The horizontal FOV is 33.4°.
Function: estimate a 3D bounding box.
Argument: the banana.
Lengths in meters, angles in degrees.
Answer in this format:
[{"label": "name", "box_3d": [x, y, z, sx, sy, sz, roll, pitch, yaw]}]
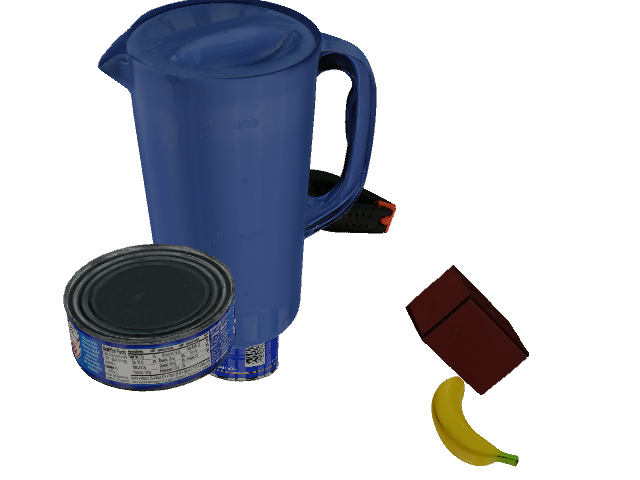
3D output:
[{"label": "banana", "box_3d": [0.168, 0.218, 1.280, 0.069, 0.037, 0.198, 10, 20, -17]}]

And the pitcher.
[{"label": "pitcher", "box_3d": [-0.057, -0.044, 0.776, 0.149, 0.243, 0.144, 26, 42, 31]}]

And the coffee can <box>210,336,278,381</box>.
[{"label": "coffee can", "box_3d": [-0.104, 0.098, 1.393, 0.103, 0.140, 0.103, 2, 20, -1]}]

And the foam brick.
[{"label": "foam brick", "box_3d": [0.113, 0.070, 0.825, 0.078, 0.051, 0.053, 44, 11, -25]}]

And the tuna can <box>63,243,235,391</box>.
[{"label": "tuna can", "box_3d": [-0.086, 0.038, 0.545, 0.086, 0.034, 0.086, 0, 32, 0]}]

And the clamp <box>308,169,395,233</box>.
[{"label": "clamp", "box_3d": [-0.032, -0.044, 1.024, 0.210, 0.036, 0.164, 19, 26, -2]}]
